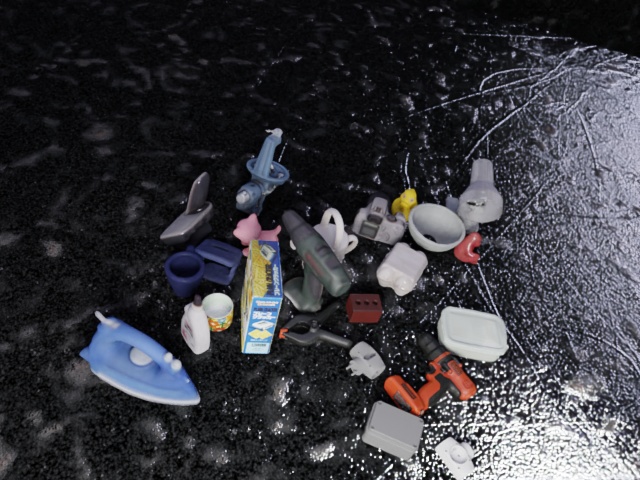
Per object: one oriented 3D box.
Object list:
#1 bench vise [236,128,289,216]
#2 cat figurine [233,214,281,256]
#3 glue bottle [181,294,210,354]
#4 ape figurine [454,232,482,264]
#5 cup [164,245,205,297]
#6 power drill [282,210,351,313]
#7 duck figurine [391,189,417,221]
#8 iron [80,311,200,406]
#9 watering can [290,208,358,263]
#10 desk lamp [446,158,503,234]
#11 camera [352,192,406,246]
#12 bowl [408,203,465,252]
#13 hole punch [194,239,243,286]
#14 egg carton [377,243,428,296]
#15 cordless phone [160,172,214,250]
[{"bbox_3d":[-0.145,-0.179,1.537,0.121,0.220,0.207,14,46,-2],"label":"bench vise"},{"bbox_3d":[-0.160,-0.016,1.454,0.128,0.118,0.067,-1,48,-16],"label":"cat figurine"},{"bbox_3d":[-0.263,0.169,1.214,0.037,0.173,0.078,-27,60,-34],"label":"glue bottle"},{"bbox_3d":[0.423,0.016,1.607,0.076,0.092,0.078,17,46,0],"label":"ape figurine"},{"bbox_3d":[-0.314,0.078,1.338,0.092,0.095,0.117,9,46,-7],"label":"cup"},{"bbox_3d":[-0.027,0.066,1.351,0.076,0.208,0.229,-28,60,-34],"label":"power drill"},{"bbox_3d":[0.258,-0.114,1.685,0.077,0.086,0.105,29,47,11],"label":"duck figurine"},{"bbox_3d":[-0.349,0.234,1.151,0.258,0.141,0.119,25,46,8],"label":"iron"},{"bbox_3d":[0.014,0.007,1.428,0.173,0.194,0.100,-27,59,-34],"label":"watering can"},{"bbox_3d":[0.440,-0.115,1.648,0.118,0.213,0.203,12,46,-4],"label":"desk lamp"},{"bbox_3d":[0.177,-0.075,1.615,0.143,0.101,0.137,19,46,2],"label":"camera"},{"bbox_3d":[0.321,-0.023,1.626,0.167,0.075,0.167,8,46,-8],"label":"bowl"},{"bbox_3d":[-0.250,0.039,1.395,0.108,0.091,0.101,19,46,2],"label":"hole punch"},{"bbox_3d":[0.216,0.073,1.510,0.107,0.069,0.150,28,47,11],"label":"egg carton"},{"bbox_3d":[-0.324,-0.075,1.415,0.094,0.185,0.148,24,46,7],"label":"cordless phone"}]
